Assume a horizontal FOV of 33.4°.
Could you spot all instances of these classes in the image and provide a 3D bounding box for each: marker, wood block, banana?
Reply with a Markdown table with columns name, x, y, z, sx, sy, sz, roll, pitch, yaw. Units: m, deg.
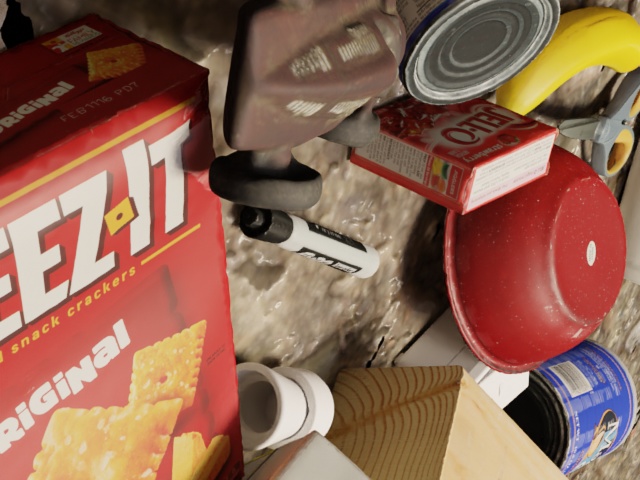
| name | x | y | z | sx | sy | sz | roll | pitch | yaw |
| --- | --- | --- | --- | --- | --- | --- | --- | --- | --- |
| marker | -0.004 | 0.001 | 0.544 | 0.121 | 0.020 | 0.020 | 22 | 95 | -59 |
| wood block | 0.089 | 0.167 | 0.668 | 0.206 | 0.091 | 0.090 | 46 | 50 | -39 |
| banana | 0.164 | -0.118 | 0.683 | 0.197 | 0.037 | 0.070 | -28 | 155 | -41 |

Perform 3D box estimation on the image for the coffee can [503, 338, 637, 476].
| name | x | y | z | sx | sy | sz | roll | pitch | yaw |
| --- | --- | --- | --- | --- | --- | --- | --- | --- | --- |
| coffee can | 0.172 | 0.132 | 0.824 | 0.140 | 0.103 | 0.103 | -3 | 117 | -55 |

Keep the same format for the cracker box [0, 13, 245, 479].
| name | x | y | z | sx | sy | sz | roll | pitch | yaw |
| --- | --- | --- | --- | --- | --- | --- | --- | --- | --- |
| cracker box | -0.107 | 0.052 | 0.383 | 0.163 | 0.072 | 0.214 | -36 | 140 | -36 |

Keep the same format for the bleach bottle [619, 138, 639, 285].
| name | x | y | z | sx | sy | sz | roll | pitch | yaw |
| --- | --- | --- | --- | --- | --- | --- | --- | --- | --- |
| bleach bottle | 0.298 | -0.089 | 0.875 | 0.102 | 0.068 | 0.251 | -32 | 136 | -40 |

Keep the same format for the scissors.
| name | x | y | z | sx | sy | sz | roll | pitch | yaw |
| --- | --- | --- | --- | --- | --- | --- | --- | --- | --- |
| scissors | 0.206 | -0.095 | 0.758 | 0.096 | 0.016 | 0.201 | -65 | 156 | 1 |

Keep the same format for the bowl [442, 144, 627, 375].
| name | x | y | z | sx | sy | sz | roll | pitch | yaw |
| --- | --- | --- | --- | --- | --- | --- | --- | --- | --- |
| bowl | 0.146 | 0.007 | 0.672 | 0.161 | 0.055 | 0.162 | -1 | 91 | -46 |

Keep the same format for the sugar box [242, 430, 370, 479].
| name | x | y | z | sx | sy | sz | roll | pitch | yaw |
| --- | --- | --- | --- | --- | --- | --- | --- | --- | --- |
| sugar box | -0.038 | 0.145 | 0.501 | 0.093 | 0.048 | 0.176 | -47 | -178 | -22 |

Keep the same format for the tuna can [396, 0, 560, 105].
| name | x | y | z | sx | sy | sz | roll | pitch | yaw |
| --- | --- | --- | --- | --- | --- | --- | --- | --- | --- |
| tuna can | 0.072 | -0.105 | 0.518 | 0.086 | 0.034 | 0.086 | -20 | 152 | -11 |

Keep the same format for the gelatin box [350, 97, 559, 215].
| name | x | y | z | sx | sy | sz | roll | pitch | yaw |
| --- | --- | --- | --- | --- | --- | --- | --- | --- | --- |
| gelatin box | 0.072 | -0.051 | 0.560 | 0.089 | 0.073 | 0.030 | -25 | 133 | -45 |
